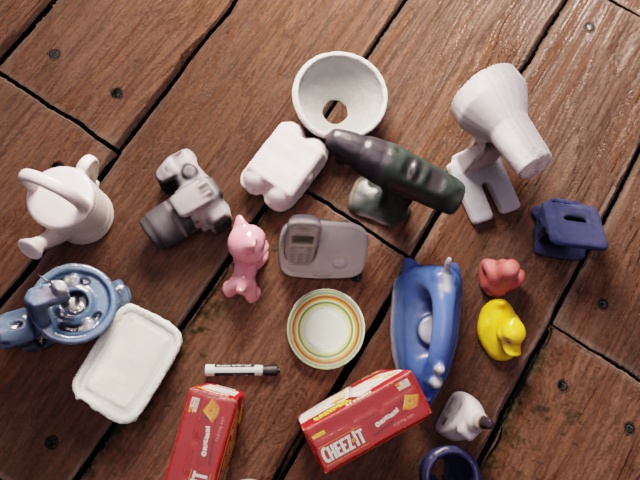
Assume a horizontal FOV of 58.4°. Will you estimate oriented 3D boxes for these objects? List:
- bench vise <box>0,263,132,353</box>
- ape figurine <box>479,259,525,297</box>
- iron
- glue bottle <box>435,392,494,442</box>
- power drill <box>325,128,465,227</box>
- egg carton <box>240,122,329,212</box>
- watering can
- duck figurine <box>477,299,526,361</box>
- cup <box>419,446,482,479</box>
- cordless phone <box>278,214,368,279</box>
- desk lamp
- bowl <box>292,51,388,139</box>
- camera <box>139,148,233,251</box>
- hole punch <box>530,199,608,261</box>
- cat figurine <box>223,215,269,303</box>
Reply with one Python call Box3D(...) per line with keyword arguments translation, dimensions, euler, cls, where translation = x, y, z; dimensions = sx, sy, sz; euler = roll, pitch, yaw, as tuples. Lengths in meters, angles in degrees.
Box3D(translation=(-0.390, 0.113, 0.824), dimensions=(0.207, 0.219, 0.121), euler=(-39, 84, -12), cls="bench vise")
Box3D(translation=(0.310, 0.057, 0.968), dimensions=(0.078, 0.092, 0.076), euler=(39, 77, 4), cls="ape figurine")
Box3D(translation=(0.180, 0.152, 0.910), dimensions=(0.118, 0.141, 0.258), euler=(6, 78, -4), cls="iron")
Box3D(translation=(0.227, 0.274, 0.873), dimensions=(0.037, 0.173, 0.078), euler=(33, 77, 3), cls="glue bottle")
Box3D(translation=(0.106, -0.092, 0.921), dimensions=(0.229, 0.208, 0.076), euler=(19, 77, -1), cls="power drill")
Box3D(translation=(-0.059, -0.126, 0.983), dimensions=(0.107, 0.069, 0.150), euler=(34, 77, 2), cls="egg carton")
Box3D(translation=(-0.391, -0.053, 0.872), dimensions=(0.101, 0.194, 0.173), euler=(3, 78, -4), cls="watering can")
Box3D(translation=(0.310, 0.148, 0.952), dimensions=(0.077, 0.086, 0.104), euler=(-3, 78, -6), cls="duck figurine")
Box3D(translation=(0.191, 0.376, 0.888), dimensions=(0.091, 0.095, 0.118), euler=(5, 78, -4), cls="cup")
Box3D(translation=(0.008, 0.003, 0.903), dimensions=(0.147, 0.185, 0.094), euler=(-1, 78, -5), cls="cordless phone")
Box3D(translation=(0.293, -0.156, 0.950), dimensions=(0.118, 0.213, 0.203), euler=(-21, 81, -9), cls="desk lamp")
Box3D(translation=(0.032, -0.242, 1.014), dimensions=(0.167, 0.074, 0.167), euler=(1, 78, -5), cls="bowl")
Box3D(translation=(-0.232, -0.059, 0.937), dimensions=(0.137, 0.100, 0.143), euler=(-35, 83, -11), cls="camera")
Box3D(translation=(0.433, -0.023, 0.998), dimensions=(0.108, 0.091, 0.101), euler=(7, 77, -4), cls="hole punch")
Box3D(translation=(-0.119, 0.030, 0.920), dimensions=(0.067, 0.117, 0.128), euler=(9, 77, -3), cls="cat figurine")
